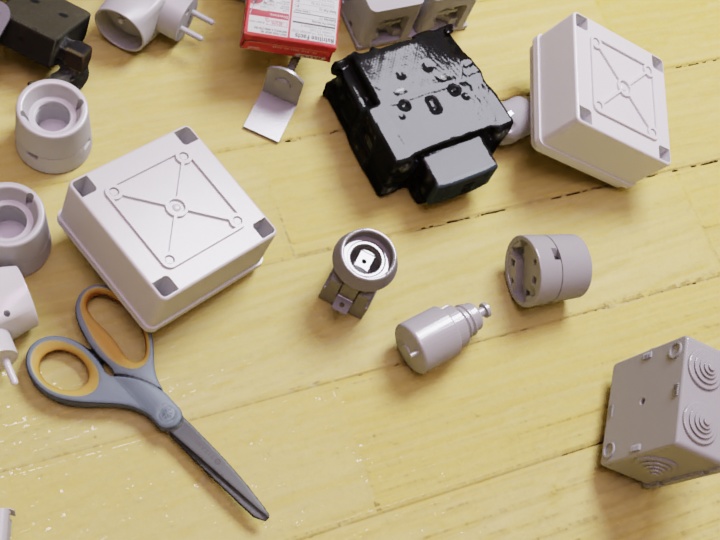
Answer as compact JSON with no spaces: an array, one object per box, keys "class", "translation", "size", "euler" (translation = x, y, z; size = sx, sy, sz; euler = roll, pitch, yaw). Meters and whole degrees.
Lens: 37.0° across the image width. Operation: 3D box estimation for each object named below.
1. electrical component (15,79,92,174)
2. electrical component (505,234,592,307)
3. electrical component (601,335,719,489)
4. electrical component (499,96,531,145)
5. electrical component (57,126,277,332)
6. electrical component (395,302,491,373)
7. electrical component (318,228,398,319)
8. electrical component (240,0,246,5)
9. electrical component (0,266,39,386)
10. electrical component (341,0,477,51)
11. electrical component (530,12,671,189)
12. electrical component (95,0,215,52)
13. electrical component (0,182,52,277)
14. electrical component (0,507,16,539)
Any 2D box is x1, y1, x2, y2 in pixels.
[{"class":"electrical component","translation":[-0.223,-0.105,0.781],"size":[0.055,0.047,0.055],"euler":[6,65,-12]},{"class":"electrical component","translation":[0.145,-0.001,0.824],"size":[0.047,0.055,0.055],"euler":[-6,68,-21]},{"class":"electrical component","translation":[0.221,0.102,0.772],"size":[0.048,0.100,0.099],"euler":[24,62,-17]},{"class":"electrical component","translation":[0.135,-0.128,0.890],"size":[0.061,0.035,0.035],"euler":[-26,75,-26]},{"class":"electrical component","translation":[-0.135,-0.030,0.754],"size":[0.109,0.056,0.108],"euler":[-34,79,-36]},{"class":"electrical component","translation":[0.062,0.045,0.789],"size":[0.078,0.040,0.040],"euler":[-25,74,-23]},{"class":"electrical component","translation":[0.000,0.000,0.785],"size":[0.048,0.055,0.066],"euler":[28,62,-1]},{"class":"electrical component","translation":[-0.072,-0.227,0.875],"size":[0.083,0.047,0.075],"euler":[14,63,-8]},{"class":"electrical component","translation":[-0.250,0.045,0.706],"size":[0.077,0.043,0.079],"euler":[-21,70,-22]},{"class":"electrical component","translation":[0.018,-0.290,0.920],"size":[0.105,0.060,0.186],"euler":[-16,71,-20]},{"class":"electrical component","translation":[0.196,-0.137,0.879],"size":[0.109,0.056,0.108],"euler":[19,61,-30]},{"class":"electrical component","translation":[-0.154,-0.205,0.846],"size":[0.079,0.044,0.077],"euler":[28,62,-1]},{"class":"electrical component","translation":[-0.242,-0.028,0.741],"size":[0.055,0.047,0.055],"euler":[6,65,-12]},{"class":"electrical component","translation":[-0.236,0.177,0.651],"size":[0.081,0.042,0.063],"euler":[3,64,-14]}]
